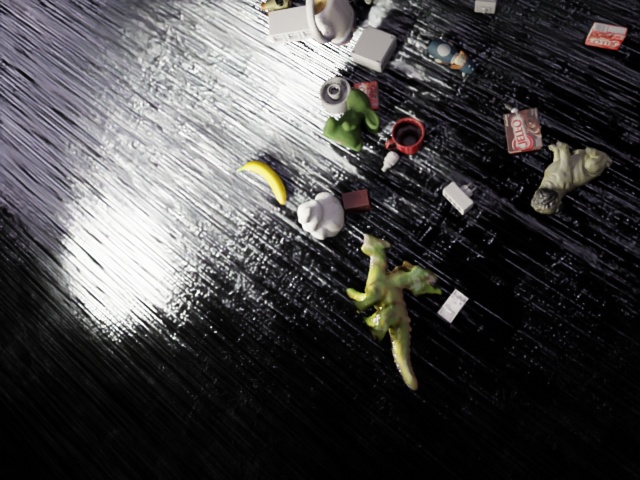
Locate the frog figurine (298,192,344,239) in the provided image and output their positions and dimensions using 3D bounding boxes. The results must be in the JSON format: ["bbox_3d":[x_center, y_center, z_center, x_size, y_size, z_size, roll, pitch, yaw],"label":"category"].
[{"bbox_3d":[0.004,-0.074,1.464,0.123,0.158,0.138,17,82,14],"label":"frog figurine"}]

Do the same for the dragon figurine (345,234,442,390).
[{"bbox_3d":[0.220,0.164,1.391,0.243,0.120,0.415,-33,73,-5],"label":"dragon figurine"}]

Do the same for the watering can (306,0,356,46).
[{"bbox_3d":[0.034,-0.755,1.598,0.104,0.222,0.352,0,75,31],"label":"watering can"}]
